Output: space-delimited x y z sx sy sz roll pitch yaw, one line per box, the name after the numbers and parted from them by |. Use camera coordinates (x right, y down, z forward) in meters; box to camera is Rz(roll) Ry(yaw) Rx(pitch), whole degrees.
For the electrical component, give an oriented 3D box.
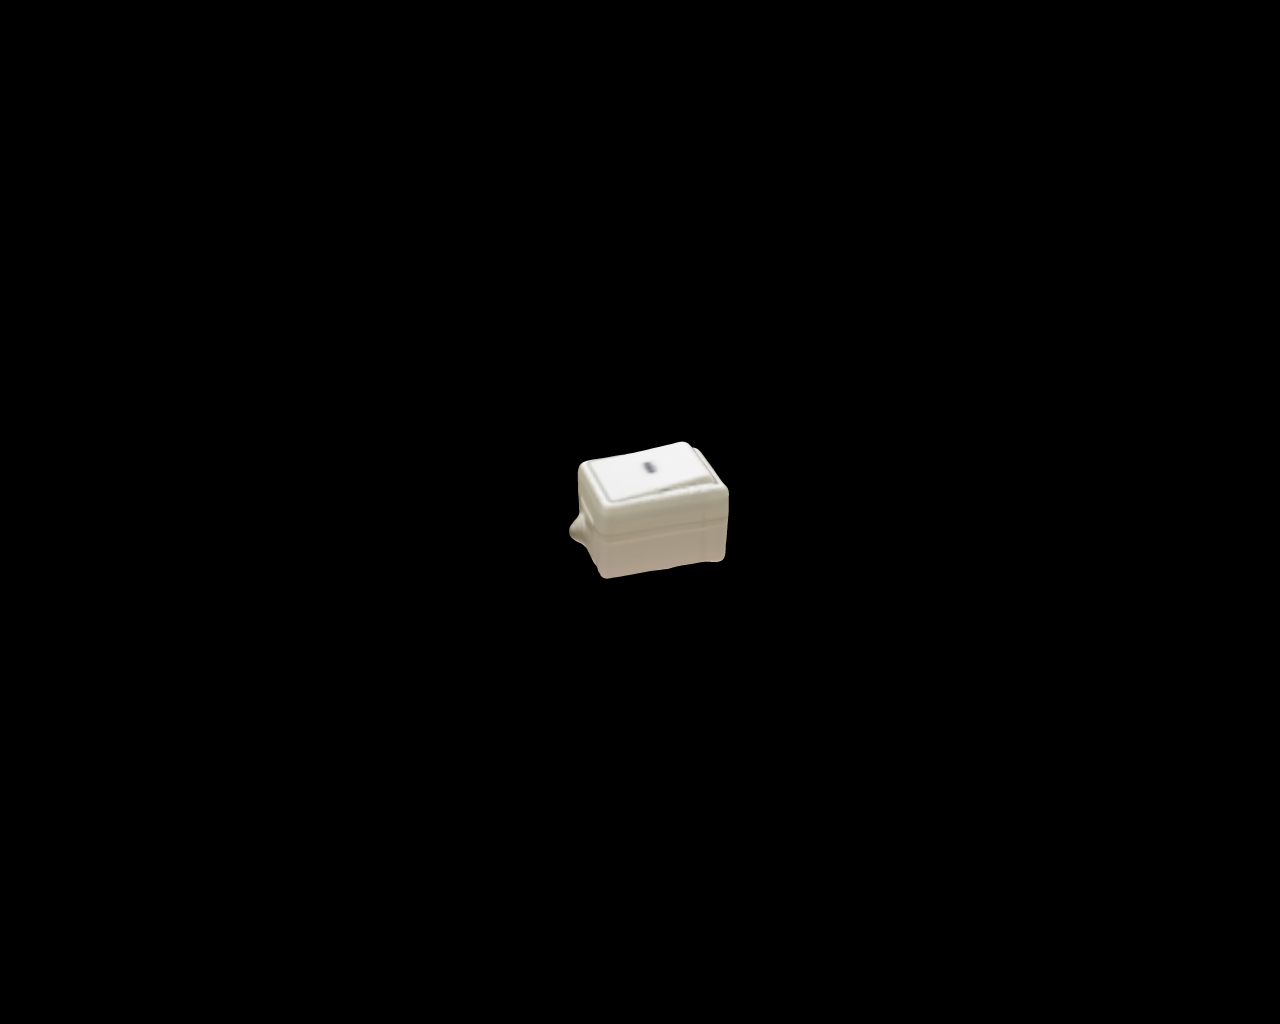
0.001 -0.003 0.650 0.096 0.061 0.062 -8 32 -14 | electrical component
